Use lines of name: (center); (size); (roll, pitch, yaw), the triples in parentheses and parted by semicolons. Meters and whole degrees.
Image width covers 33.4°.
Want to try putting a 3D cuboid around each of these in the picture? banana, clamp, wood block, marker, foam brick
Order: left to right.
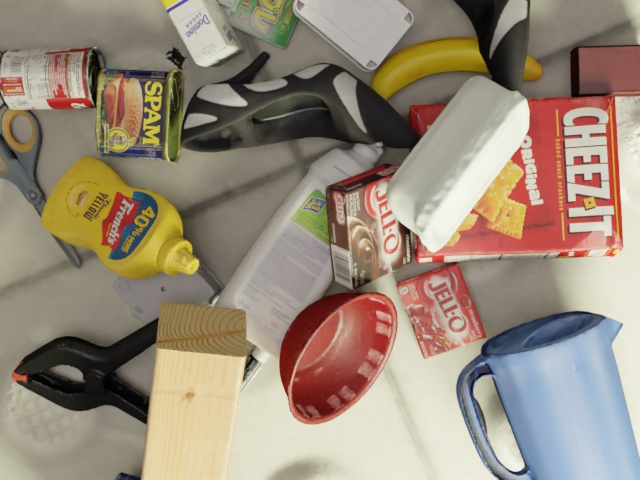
clamp: (-0.240, 0.143, 1.182); (0.210, 0.036, 0.165); (8, 119, 9)
wood block: (-0.134, 0.179, 1.116); (0.090, 0.090, 0.206); (7, 118, -8)
marker: (-0.095, 0.169, 1.198); (0.020, 0.020, 0.121); (36, 96, 2)
banana: (0.137, -0.185, 1.151); (0.198, 0.037, 0.069); (-13, 111, 7)
foam brick: (0.307, -0.178, 1.125); (0.078, 0.053, 0.051); (-1, 93, 5)

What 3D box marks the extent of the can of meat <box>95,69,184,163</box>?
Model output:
can of meat: (-0.198, -0.138, 1.172); (0.084, 0.057, 0.102); (4, 93, 8)

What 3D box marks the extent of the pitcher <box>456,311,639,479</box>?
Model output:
pitcher: (0.255, 0.206, 1.116); (0.149, 0.144, 0.243); (-14, 96, 40)

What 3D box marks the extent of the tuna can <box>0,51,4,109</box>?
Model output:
tuna can: (-0.391, -0.181, 1.198); (0.086, 0.033, 0.086); (0, 93, 5)

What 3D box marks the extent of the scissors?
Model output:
scissors: (-0.315, -0.070, 1.206); (0.202, 0.016, 0.096); (43, 96, 1)

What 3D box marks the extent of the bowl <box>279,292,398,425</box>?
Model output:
bowl: (0.009, 0.115, 1.138); (0.055, 0.161, 0.162); (34, 96, 35)

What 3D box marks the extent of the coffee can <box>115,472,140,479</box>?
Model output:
coffee can: (-0.166, 0.323, 1.171); (0.140, 0.102, 0.103); (14, 94, 4)

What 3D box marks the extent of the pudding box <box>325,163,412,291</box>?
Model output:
pudding box: (0.053, -0.015, 1.124); (0.089, 0.039, 0.113); (-23, 122, -34)

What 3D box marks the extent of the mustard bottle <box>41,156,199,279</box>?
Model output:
mustard bottle: (-0.205, -0.012, 1.142); (0.192, 0.058, 0.096); (28, 78, 27)

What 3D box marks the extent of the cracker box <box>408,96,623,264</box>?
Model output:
cracker box: (0.202, -0.062, 1.121); (0.214, 0.072, 0.164); (-2, 84, 6)

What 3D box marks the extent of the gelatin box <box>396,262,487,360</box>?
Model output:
gelatin box: (0.132, 0.077, 1.166); (0.073, 0.030, 0.089); (-20, 92, 5)

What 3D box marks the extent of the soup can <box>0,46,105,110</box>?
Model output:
soup can: (-0.293, -0.177, 1.172); (0.102, 0.068, 0.068); (-1, 93, 6)

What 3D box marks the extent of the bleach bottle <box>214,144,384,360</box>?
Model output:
bleach bottle: (-0.008, 0.001, 1.159); (0.102, 0.068, 0.251); (35, 91, -10)

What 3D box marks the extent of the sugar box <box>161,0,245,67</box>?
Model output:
sugar box: (-0.146, -0.269, 1.127); (0.048, 0.093, 0.176); (-26, 93, 11)
